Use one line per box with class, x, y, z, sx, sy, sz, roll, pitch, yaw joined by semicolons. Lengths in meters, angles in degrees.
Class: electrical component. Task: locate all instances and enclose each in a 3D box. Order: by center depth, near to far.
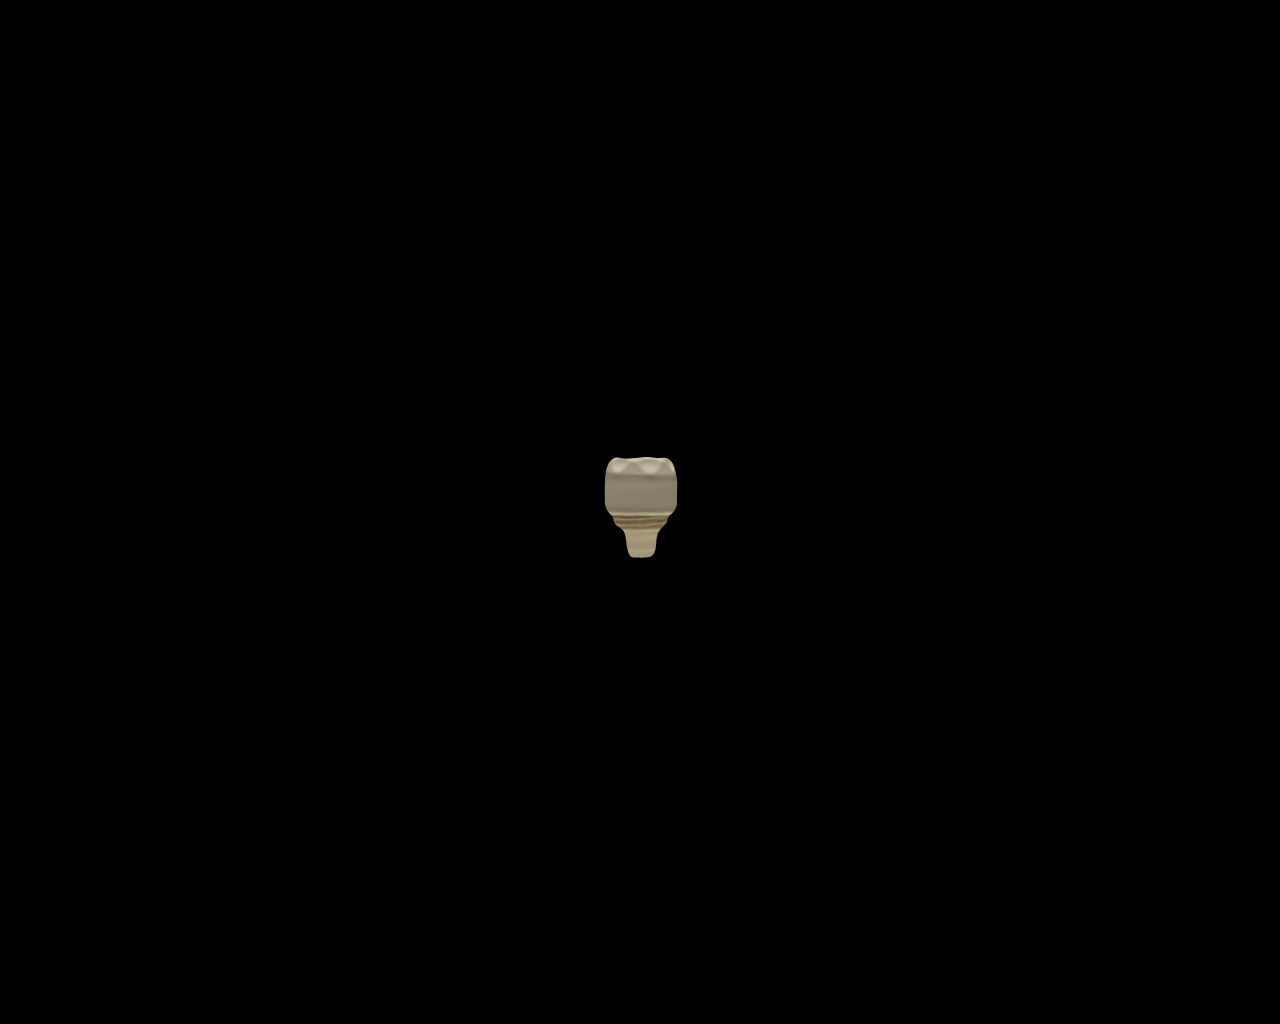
electrical component;0.001;-0.003;0.650;0.043;0.062;0.043;0;4;0
